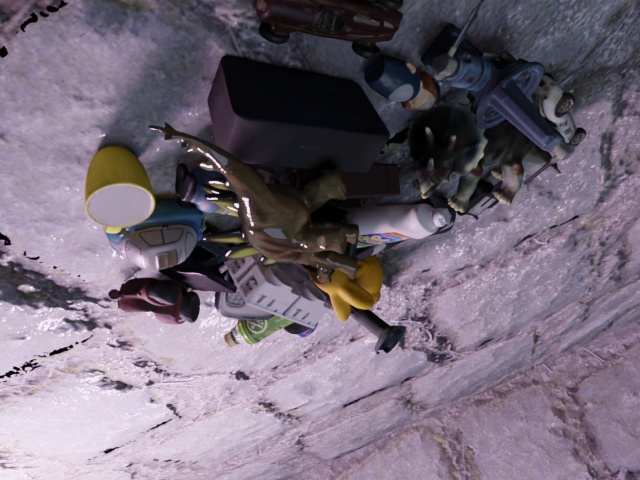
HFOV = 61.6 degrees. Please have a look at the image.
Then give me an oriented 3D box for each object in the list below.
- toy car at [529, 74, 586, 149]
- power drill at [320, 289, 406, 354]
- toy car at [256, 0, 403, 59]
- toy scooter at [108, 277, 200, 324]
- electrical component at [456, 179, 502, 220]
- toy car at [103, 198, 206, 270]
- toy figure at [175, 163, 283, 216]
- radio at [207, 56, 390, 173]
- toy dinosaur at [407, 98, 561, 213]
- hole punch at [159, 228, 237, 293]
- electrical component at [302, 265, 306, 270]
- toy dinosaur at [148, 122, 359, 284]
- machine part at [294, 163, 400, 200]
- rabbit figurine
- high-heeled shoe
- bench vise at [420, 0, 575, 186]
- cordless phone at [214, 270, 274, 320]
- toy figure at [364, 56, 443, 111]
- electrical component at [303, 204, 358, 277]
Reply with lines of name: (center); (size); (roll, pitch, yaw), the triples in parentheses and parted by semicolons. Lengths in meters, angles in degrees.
toy car: (0.418, -0.223, 0.954); (0.056, 0.074, 0.201); (-38, 144, 16)
power drill: (0.078, 0.165, 1.198); (0.232, 0.208, 0.086); (20, 99, -59)
toy car: (0.018, -0.277, 0.670); (0.202, 0.053, 0.089); (1, 137, -29)
toy scooter: (-0.312, 0.113, 1.008); (0.135, 0.075, 0.183); (-1, 161, 8)
electrical component: (0.336, -0.097, 1.109); (0.075, 0.048, 0.119); (7, 137, -37)
toy car: (-0.257, -0.003, 0.855); (0.162, 0.103, 0.109); (-6, 145, -19)
toy figure: (-0.137, -0.075, 0.841); (0.180, 0.082, 0.089); (2, 148, -38)
radio: (-0.031, -0.166, 0.724); (0.229, 0.131, 0.073); (1, 141, -32)
toy dinosaur: (0.299, -0.161, 0.943); (0.405, 0.131, 0.192); (-17, 138, -25)
hole punch: (-0.212, 0.039, 0.970); (0.116, 0.092, 0.142); (-2, 159, 27)
electrical component: (-0.043, 0.078, 1.125); (0.021, 0.063, 0.094); (-3, 140, -27)
toy dinosaur: (-0.058, -0.026, 0.736); (0.199, 0.105, 0.470); (-4, 154, 12)
machine part: (0.041, -0.092, 0.860); (0.179, 0.056, 0.179); (-3, -175, 0)
rabbit figurine: (0.044, 0.080, 1.092); (0.122, 0.162, 0.173); (-30, 152, 30)
high-heeled shoe: (0.165, -0.009, 1.085); (0.249, 0.086, 0.145); (-39, 133, 0)
bench vise: (0.261, -0.204, 0.760); (0.129, 0.241, 0.223); (-45, 156, 24)
cordless phone: (-0.114, 0.075, 1.059); (0.146, 0.089, 0.184); (11, 133, -41)
toy figure: (0.131, -0.227, 0.803); (0.154, 0.057, 0.064); (10, 175, -41)
electrical component: (-0.002, -0.003, 0.937); (0.134, 0.058, 0.114); (19, 129, 14)
